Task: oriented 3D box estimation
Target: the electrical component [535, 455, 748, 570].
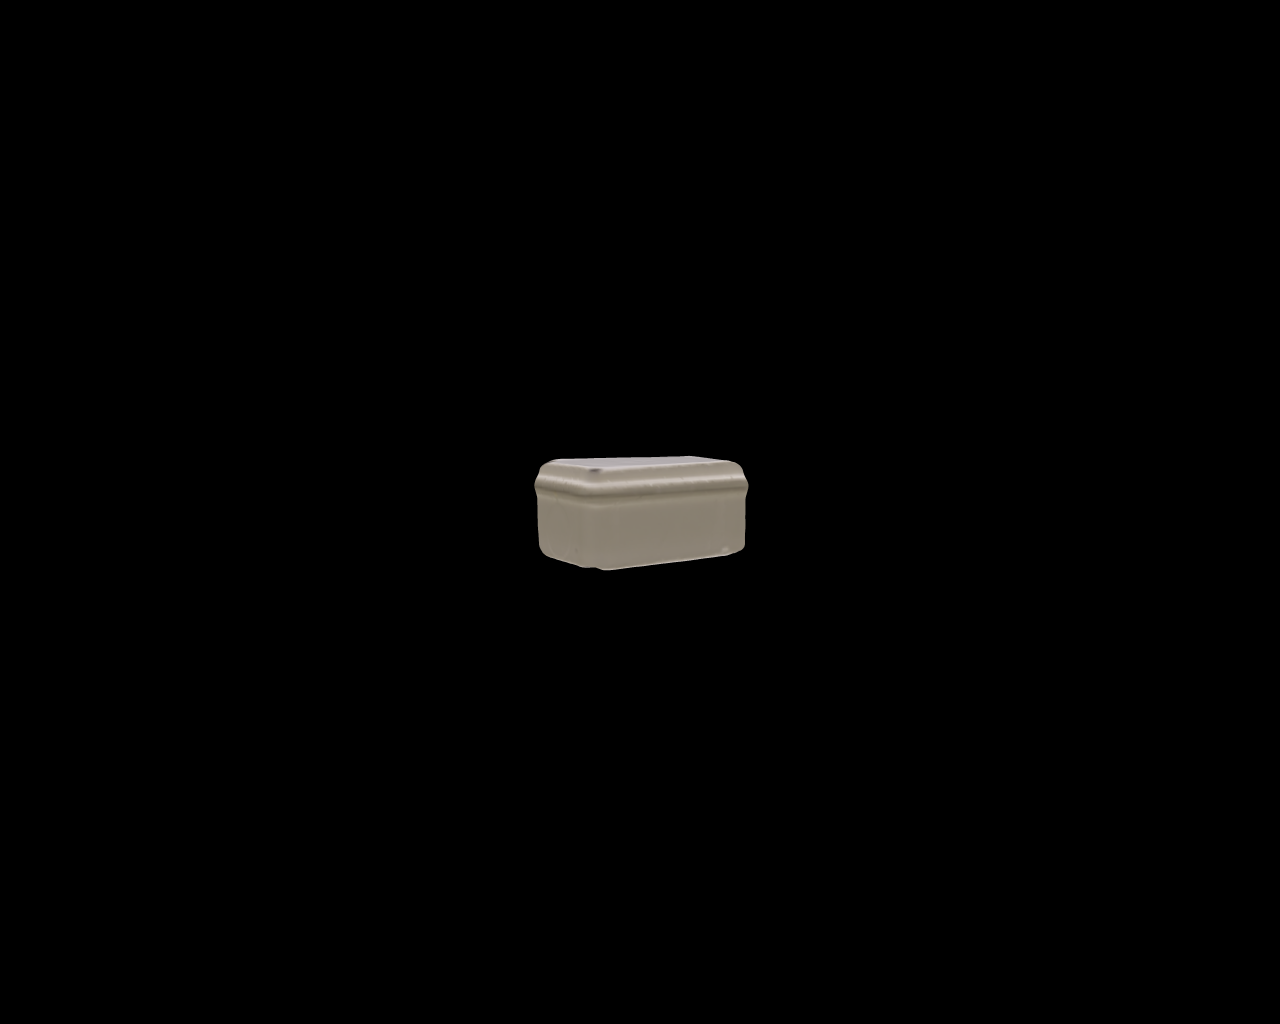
[{"bbox_3d":[0.001,-0.003,0.650,0.113,0.057,0.078,-4,8,-29],"label":"electrical component"}]
